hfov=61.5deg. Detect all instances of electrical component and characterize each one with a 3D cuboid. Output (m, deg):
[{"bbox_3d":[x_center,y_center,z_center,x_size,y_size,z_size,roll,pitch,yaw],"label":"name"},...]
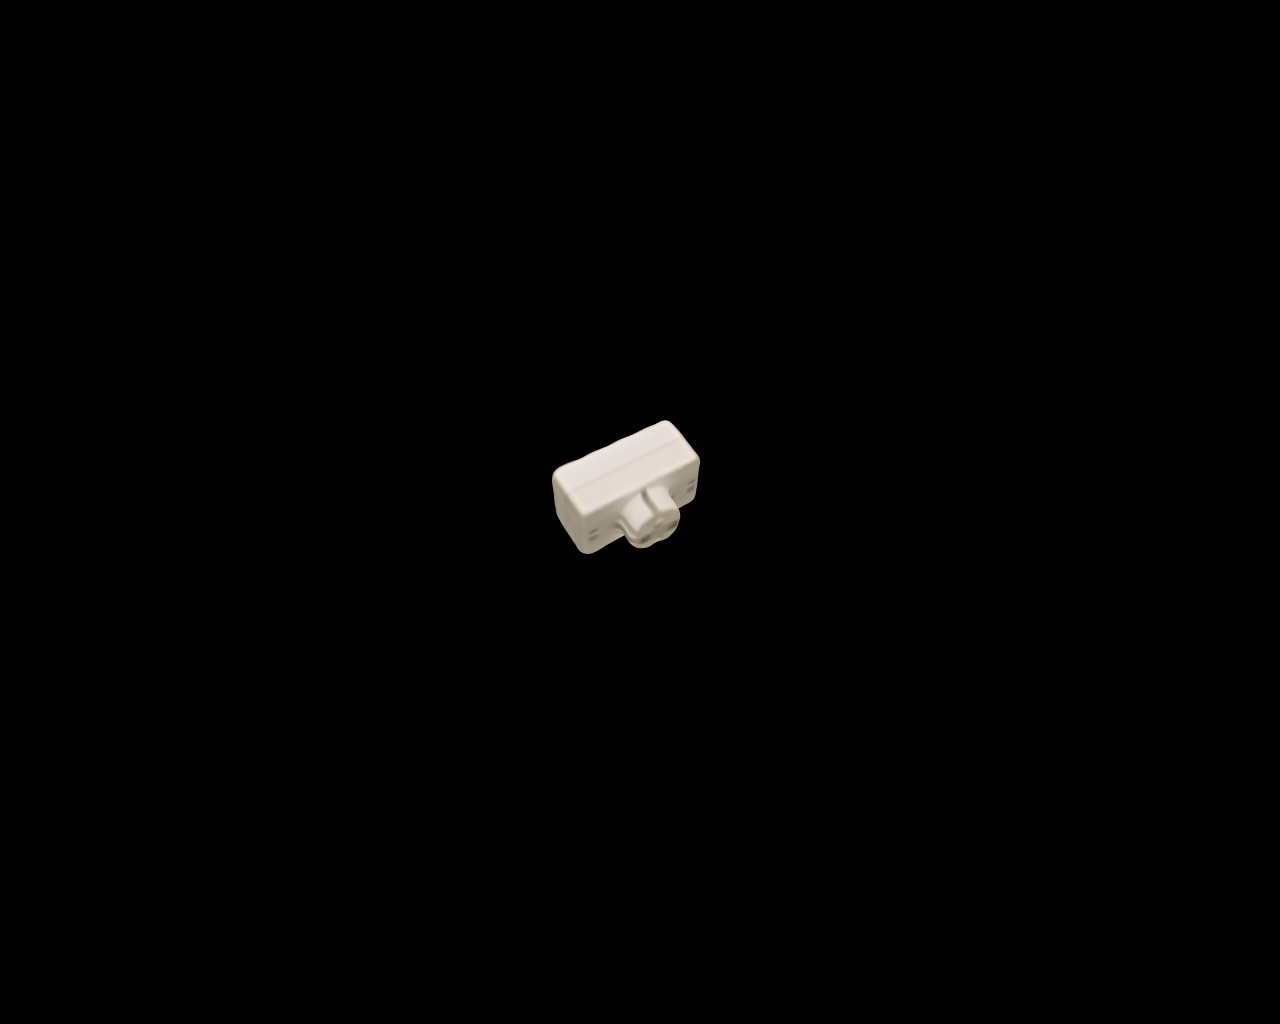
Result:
[{"bbox_3d":[0.001,-0.003,0.650,0.083,0.076,0.047,-26,-30,-16],"label":"electrical component"}]
